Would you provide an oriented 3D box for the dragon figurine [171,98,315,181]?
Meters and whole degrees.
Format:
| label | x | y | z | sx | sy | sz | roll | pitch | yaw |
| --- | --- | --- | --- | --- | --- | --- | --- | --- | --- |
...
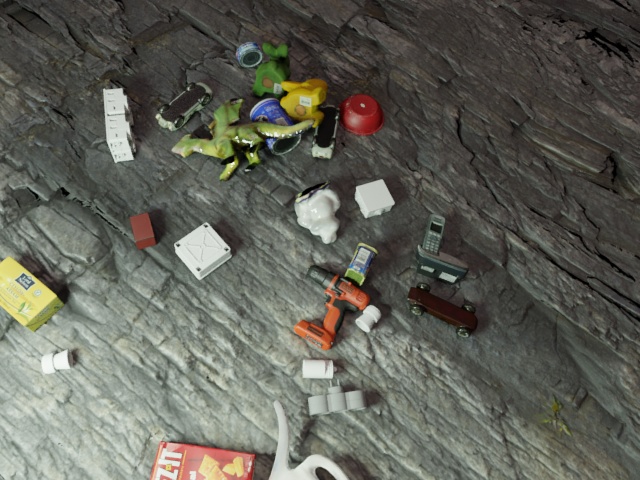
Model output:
| label | x | y | z | sx | sy | sz | roll | pitch | yaw |
| --- | --- | --- | --- | --- | --- | --- | --- | --- | --- |
| dragon figurine | -0.235 | -0.324 | 1.495 | 0.410 | 0.120 | 0.247 | -26 | 65 | 2 |

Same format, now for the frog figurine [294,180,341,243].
| label | x | y | z | sx | sy | sz | roll | pitch | yaw |
| --- | --- | --- | --- | --- | --- | --- | --- | --- | --- |
| frog figurine | 0.004 | -0.073 | 1.455 | 0.139 | 0.122 | 0.158 | -36 | 109 | -31 |

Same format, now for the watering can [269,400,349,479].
| label | x | y | z | sx | sy | sz | roll | pitch | yaw |
| --- | --- | --- | --- | --- | --- | --- | --- | --- | --- |
| watering can | -0.058 | 0.544 | 1.102 | 0.227 | 0.102 | 0.351 | -34 | 73 | -21 |
